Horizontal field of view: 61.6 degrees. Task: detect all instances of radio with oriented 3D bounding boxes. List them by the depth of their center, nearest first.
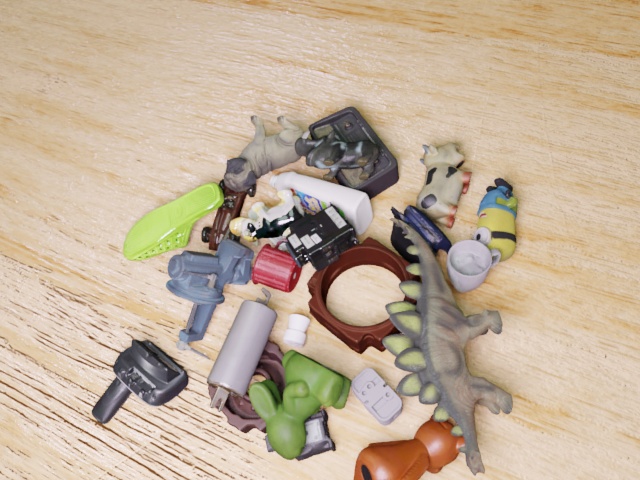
[{"bbox_3d":[0.080,-0.202,1.265,0.131,0.073,0.230,-28,61,-5],"label":"radio"}]

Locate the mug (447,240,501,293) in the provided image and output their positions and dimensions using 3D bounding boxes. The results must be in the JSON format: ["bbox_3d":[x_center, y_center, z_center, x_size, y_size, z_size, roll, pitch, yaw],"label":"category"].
[{"bbox_3d":[0.300,0.054,1.061,0.109,0.107,0.081,-24,60,-8],"label":"mug"}]

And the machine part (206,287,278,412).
[{"bbox_3d":[-0.145,0.203,1.012,0.079,0.079,0.243,13,62,17],"label":"machine part"}]

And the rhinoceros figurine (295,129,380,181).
[{"bbox_3d":[0.035,-0.193,1.185,0.190,0.073,0.112,7,64,14],"label":"rhinoceros figurine"}]

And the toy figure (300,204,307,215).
[{"bbox_3d":[-0.016,-0.018,1.190,0.064,0.057,0.155,-37,56,-17],"label":"toy figure"}]

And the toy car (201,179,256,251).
[{"bbox_3d":[-0.214,-0.067,1.257,0.089,0.053,0.202,10,62,12],"label":"toy car"}]

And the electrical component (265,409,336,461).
[{"bbox_3d":[-0.036,0.362,0.982,0.119,0.047,0.075,-19,58,0],"label":"electrical component"}]

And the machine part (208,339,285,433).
[{"bbox_3d":[-0.122,0.283,1.039,0.179,0.056,0.179,-4,60,7],"label":"machine part"}]

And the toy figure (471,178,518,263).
[{"bbox_3d":[0.370,-0.040,1.117,0.089,0.082,0.180,12,61,19],"label":"toy figure"}]

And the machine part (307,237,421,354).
[{"bbox_3d":[0.090,0.108,1.082,0.201,0.087,0.201,36,71,26],"label":"machine part"}]

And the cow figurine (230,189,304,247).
[{"bbox_3d":[-0.113,-0.033,1.169,0.167,0.068,0.098,-27,60,9],"label":"cow figurine"}]

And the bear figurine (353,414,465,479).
[{"bbox_3d":[0.159,0.382,0.914,0.196,0.131,0.120,-9,17,-28],"label":"bear figurine"}]

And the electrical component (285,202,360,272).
[{"bbox_3d":[-0.002,-0.003,1.094,0.134,0.058,0.115,-30,41,-4],"label":"electrical component"}]

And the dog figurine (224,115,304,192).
[{"bbox_3d":[-0.120,-0.182,1.253,0.173,0.121,0.190,4,56,19],"label":"dog figurine"}]

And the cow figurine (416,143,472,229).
[{"bbox_3d":[0.267,-0.133,1.190,0.127,0.085,0.195,20,67,13],"label":"cow figurine"}]

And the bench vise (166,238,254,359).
[{"bbox_3d":[-0.232,0.113,1.109,0.129,0.223,0.240,23,97,26],"label":"bench vise"}]

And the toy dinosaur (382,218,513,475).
[{"bbox_3d":[0.216,0.164,0.954,0.199,0.105,0.471,0,59,-6],"label":"toy dinosaur"}]

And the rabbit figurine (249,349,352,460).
[{"bbox_3d":[-0.047,0.288,0.935,0.159,0.121,0.170,24,79,13],"label":"rabbit figurine"}]

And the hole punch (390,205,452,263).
[{"bbox_3d":[0.215,-0.011,1.114,0.092,0.115,0.142,-28,60,-15],"label":"hole punch"}]

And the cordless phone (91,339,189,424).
[{"bbox_3d":[-0.368,0.304,1.071,0.147,0.088,0.184,32,82,23],"label":"cordless phone"}]
